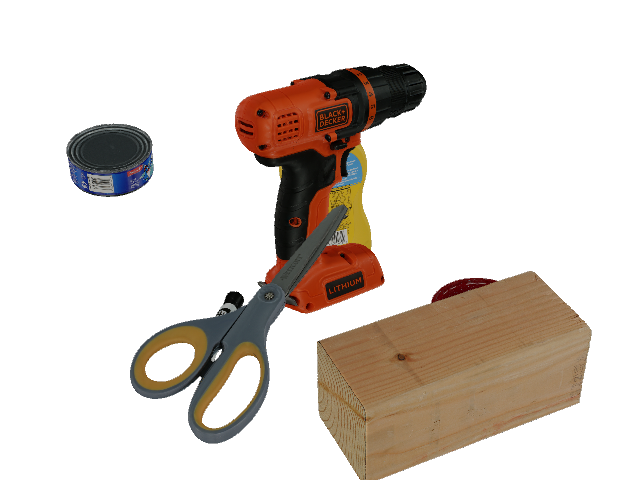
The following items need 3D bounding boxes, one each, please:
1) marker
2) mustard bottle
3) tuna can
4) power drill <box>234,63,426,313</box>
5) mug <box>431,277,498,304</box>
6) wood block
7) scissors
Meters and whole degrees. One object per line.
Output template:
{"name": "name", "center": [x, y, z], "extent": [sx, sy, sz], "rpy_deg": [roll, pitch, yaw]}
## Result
{"name": "marker", "center": [-0.095, 0.081, 1.017], "extent": [0.020, 0.020, 0.121], "rpy_deg": [0, 23, 11]}
{"name": "mustard bottle", "center": [0.004, -0.067, 1.167], "extent": [0.096, 0.192, 0.058], "rpy_deg": [-10, 26, -12]}
{"name": "tuna can", "center": [-0.213, -0.082, 1.085], "extent": [0.086, 0.034, 0.086], "rpy_deg": [1, 39, -1]}
{"name": "power drill", "center": [0.014, -0.047, 0.874], "extent": [0.184, 0.188, 0.057], "rpy_deg": [-18, 27, -35]}
{"name": "mug", "center": [0.168, 0.092, 1.119], "extent": [0.093, 0.081, 0.117], "rpy_deg": [13, 38, 27]}
{"name": "wood block", "center": [0.109, 0.110, 0.886], "extent": [0.205, 0.090, 0.091], "rpy_deg": [-16, 39, -19]}
{"name": "scissors", "center": [-0.054, 0.041, 0.690], "extent": [0.096, 0.201, 0.016], "rpy_deg": [10, -41, 12]}
